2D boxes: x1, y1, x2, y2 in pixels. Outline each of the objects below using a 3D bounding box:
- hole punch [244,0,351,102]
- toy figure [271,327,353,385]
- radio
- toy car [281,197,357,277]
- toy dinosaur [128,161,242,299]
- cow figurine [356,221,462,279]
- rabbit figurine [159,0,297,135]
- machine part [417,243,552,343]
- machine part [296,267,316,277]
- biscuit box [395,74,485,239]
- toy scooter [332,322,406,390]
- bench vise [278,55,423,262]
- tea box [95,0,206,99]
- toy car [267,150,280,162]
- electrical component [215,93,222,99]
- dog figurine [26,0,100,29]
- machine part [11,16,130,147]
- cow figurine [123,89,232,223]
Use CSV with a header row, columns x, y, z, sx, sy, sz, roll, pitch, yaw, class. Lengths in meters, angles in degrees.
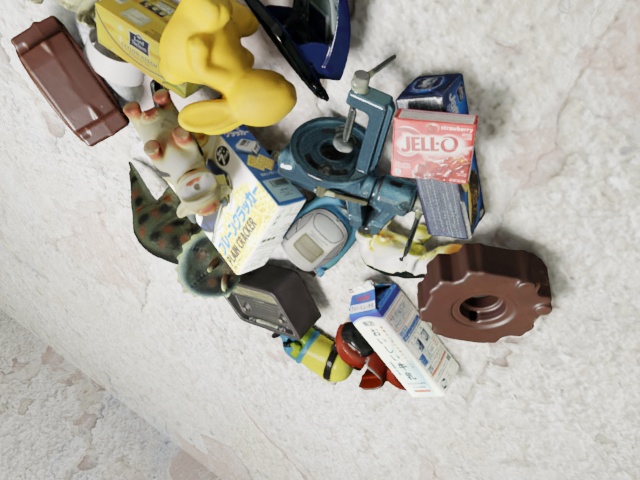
x,y,z,sx,sy,sz,roll,pitch,yaw,class
-0.015,-0.248,0.628,0.142,0.092,0.115,52,-179,33,hole punch
-0.012,0.230,1.122,0.180,0.082,0.089,38,144,10,toy figure
-0.108,0.115,1.071,0.230,0.073,0.131,8,133,51,radio
-0.002,-0.003,0.840,0.109,0.103,0.161,46,126,-6,toy car
-0.268,-0.019,1.010,0.405,0.192,0.131,23,137,22,toy dinosaur
0.138,0.029,0.797,0.168,0.068,0.098,21,139,26,cow figurine
-0.113,-0.200,0.662,0.173,0.122,0.162,39,99,0,rabbit figurine
0.219,0.078,0.730,0.179,0.056,0.179,4,140,4,machine part
-0.032,0.001,0.948,0.084,0.039,0.138,1,126,31,machine part
0.153,-0.099,0.663,0.063,0.059,0.202,8,132,37,biscuit box
0.091,0.236,1.042,0.184,0.075,0.135,39,142,-4,toy scooter
0.054,-0.108,0.698,0.224,0.129,0.240,29,146,12,bench vise
-0.228,-0.290,0.781,0.170,0.098,0.068,36,142,10,tea box
-0.120,-0.104,0.906,0.202,0.056,0.073,-3,118,42,toy car
-0.114,-0.196,0.768,0.045,0.102,0.078,37,140,16,electrical component
-0.341,-0.424,0.775,0.190,0.121,0.172,-63,35,19,dog figurine
-0.417,-0.263,0.912,0.201,0.087,0.201,58,172,-22,machine part
-0.198,-0.109,0.763,0.195,0.085,0.127,54,172,32,cow figurine
